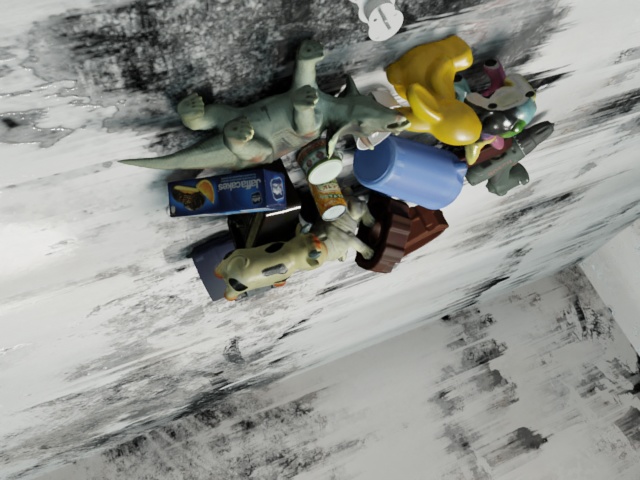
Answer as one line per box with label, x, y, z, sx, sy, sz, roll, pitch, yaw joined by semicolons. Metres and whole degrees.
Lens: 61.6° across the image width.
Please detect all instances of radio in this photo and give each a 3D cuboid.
radio;-0.112;-0.047;0.997;0.073;0.131;0.229;-12;155;-25

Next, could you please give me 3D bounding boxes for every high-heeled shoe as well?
high-heeled shoe;-0.070;-0.025;1.211;0.145;0.086;0.248;3;141;10

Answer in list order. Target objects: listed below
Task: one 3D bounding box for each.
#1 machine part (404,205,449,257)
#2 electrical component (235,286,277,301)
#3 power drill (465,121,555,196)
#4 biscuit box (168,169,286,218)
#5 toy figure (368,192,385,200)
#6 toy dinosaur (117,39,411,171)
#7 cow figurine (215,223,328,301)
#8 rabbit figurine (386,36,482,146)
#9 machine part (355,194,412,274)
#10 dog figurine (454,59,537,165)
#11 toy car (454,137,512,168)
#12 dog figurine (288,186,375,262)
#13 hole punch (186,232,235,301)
machine part;0.235;-0.017;1.437;0.201;0.087;0.201;-35;167;20
electrical component;-0.162;0.091;1.264;0.115;0.058;0.134;-19;-161;-15
power drill;0.482;-0.193;1.351;0.232;0.086;0.207;-29;161;14
biscuit box;-0.152;-0.073;0.868;0.203;0.062;0.059;-4;180;29
toy figure;0.146;-0.078;1.294;0.064;0.058;0.154;-18;162;-2
toy dinosaur;-0.078;-0.164;0.808;0.405;0.131;0.192;-18;157;1
cow figurine;-0.077;0.034;0.938;0.195;0.085;0.127;-13;161;-23
rabbit figurine;0.190;-0.225;0.857;0.162;0.173;0.122;-15;160;-32
machine part;0.134;-0.012;1.158;0.056;0.179;0.179;15;143;-19
dog figurine;0.325;-0.218;1.019;0.108;0.192;0.219;-31;142;-2
toy car;0.341;-0.193;1.239;0.202;0.053;0.089;-24;148;9
dog figurine;0.008;-0.027;1.079;0.121;0.172;0.190;-22;163;41
hole punch;-0.205;0.057;1.153;0.142;0.092;0.115;-21;127;3
